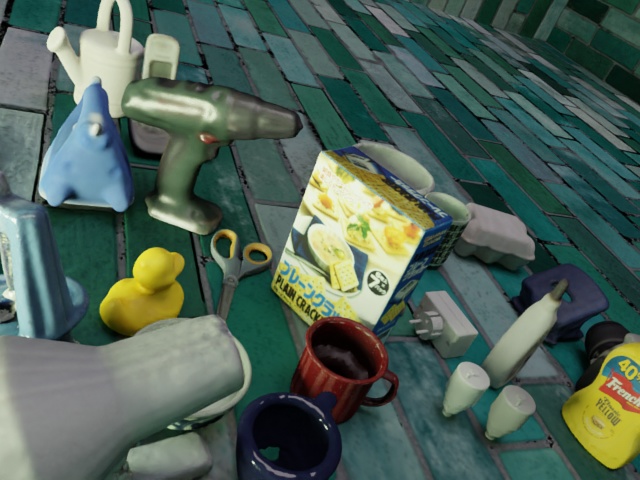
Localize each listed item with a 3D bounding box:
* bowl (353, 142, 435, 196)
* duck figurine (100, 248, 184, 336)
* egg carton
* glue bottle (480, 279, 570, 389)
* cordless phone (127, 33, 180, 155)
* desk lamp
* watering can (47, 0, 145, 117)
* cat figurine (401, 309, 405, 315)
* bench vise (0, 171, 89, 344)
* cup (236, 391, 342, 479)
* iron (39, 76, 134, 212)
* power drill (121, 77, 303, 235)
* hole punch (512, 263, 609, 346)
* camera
[{"bbox_3d":[0.117,-0.104,1.039,0.167,0.075,0.167,16,34,-11],"label":"bowl"},{"bbox_3d":[-0.190,0.049,0.631,0.077,0.086,0.105,34,35,17],"label":"duck figurine"},{"bbox_3d":[0.304,-0.006,1.017,0.150,0.069,0.107,15,34,-12],"label":"egg carton"},{"bbox_3d":[0.268,0.115,0.730,0.078,0.173,0.037,-15,48,-43],"label":"glue bottle"},{"bbox_3d":[-0.223,-0.226,0.909,0.148,0.185,0.094,-3,41,-34],"label":"cordless phone"},{"bbox_3d":[-0.145,0.145,0.406,0.204,0.213,0.117,-6,43,-36],"label":"desk lamp"},{"bbox_3d":[-0.350,-0.310,0.943,0.100,0.194,0.173,32,34,15],"label":"watering can"},{"bbox_3d":[0.108,0.022,0.817,0.067,0.118,0.127,15,34,-11],"label":"cat figurine"},{"bbox_3d":[-0.220,0.060,0.475,0.207,0.219,0.121,22,33,-1],"label":"bench vise"},{"bbox_3d":[-0.031,0.193,0.515,0.091,0.095,0.118,34,35,17],"label":"cup"},{"bbox_3d":[-0.314,-0.151,0.789,0.119,0.141,0.257,4,37,-26],"label":"iron"},{"bbox_3d":[-0.157,-0.116,0.772,0.229,0.208,0.075,20,33,-4],"label":"power drill"},{"bbox_3d":[0.375,0.096,0.895,0.101,0.091,0.108,2,39,-29],"label":"hole punch"},{"bbox_3d":[0.442,0.178,0.811,0.143,0.101,0.137,21,33,-3],"label":"camera"}]
